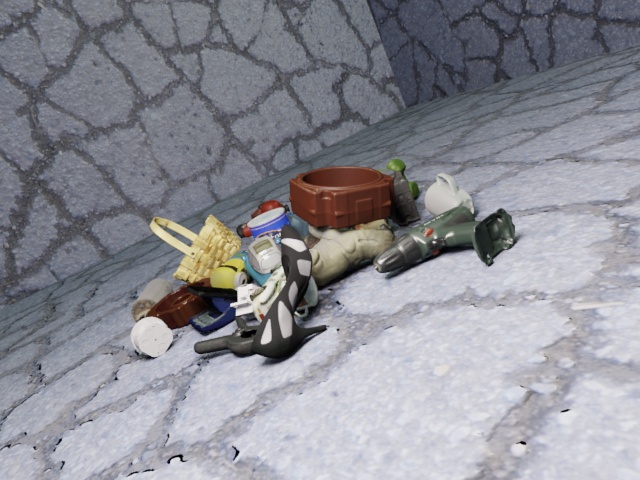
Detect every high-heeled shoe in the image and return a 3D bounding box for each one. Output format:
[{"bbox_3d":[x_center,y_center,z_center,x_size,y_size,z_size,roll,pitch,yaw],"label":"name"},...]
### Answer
[{"bbox_3d":[-0.080,0.086,0.950,0.145,0.249,0.086,-8,-30,-22],"label":"high-heeled shoe"}]

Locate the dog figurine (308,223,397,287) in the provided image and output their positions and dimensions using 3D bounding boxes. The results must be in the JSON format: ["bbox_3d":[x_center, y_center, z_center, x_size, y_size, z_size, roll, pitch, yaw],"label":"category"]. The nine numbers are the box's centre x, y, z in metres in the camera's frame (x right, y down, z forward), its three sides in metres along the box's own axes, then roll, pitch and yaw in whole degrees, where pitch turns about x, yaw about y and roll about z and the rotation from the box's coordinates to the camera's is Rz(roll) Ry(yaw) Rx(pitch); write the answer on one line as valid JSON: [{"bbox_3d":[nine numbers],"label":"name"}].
[{"bbox_3d":[0.054,0.040,1.118,0.191,0.121,0.172,5,61,28],"label":"dog figurine"}]

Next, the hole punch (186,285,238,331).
[{"bbox_3d":[-0.233,0.150,1.196,0.116,0.092,0.142,3,-1,-28],"label":"hole punch"}]

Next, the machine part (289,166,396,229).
[{"bbox_3d":[0.047,-0.101,1.179,0.201,0.087,0.202,-13,22,-23],"label":"machine part"}]

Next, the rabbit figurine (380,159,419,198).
[{"bbox_3d":[0.159,-0.134,1.481,0.159,0.121,0.170,-18,11,46],"label":"rabbit figurine"}]

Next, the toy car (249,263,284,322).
[{"bbox_3d":[-0.084,0.107,1.107,0.056,0.073,0.202,-21,15,24],"label":"toy car"}]

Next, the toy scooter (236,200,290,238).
[{"bbox_3d":[-0.145,-0.063,1.547,0.135,0.075,0.184,-9,24,39],"label":"toy scooter"}]

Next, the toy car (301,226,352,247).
[{"bbox_3d":[-0.003,-0.004,1.277,0.202,0.053,0.089,-36,31,32],"label":"toy car"}]

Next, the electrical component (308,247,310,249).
[{"bbox_3d":[-0.023,0.054,1.222,0.021,0.094,0.063,19,72,29],"label":"electrical component"}]

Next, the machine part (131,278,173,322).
[{"bbox_3d":[-0.452,0.165,1.459,0.079,0.079,0.243,-23,14,3],"label":"machine part"}]

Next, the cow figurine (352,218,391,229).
[{"bbox_3d":[0.113,-0.058,1.329,0.127,0.085,0.195,17,15,-24],"label":"cow figurine"}]

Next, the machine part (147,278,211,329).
[{"bbox_3d":[-0.337,0.161,1.339,0.179,0.056,0.179,-23,15,7],"label":"machine part"}]

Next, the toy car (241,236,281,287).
[{"bbox_3d":[-0.123,0.048,1.247,0.109,0.102,0.162,-28,38,-10],"label":"toy car"}]

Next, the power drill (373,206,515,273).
[{"bbox_3d":[0.236,0.005,0.992,0.232,0.086,0.207,-29,8,-29],"label":"power drill"}]

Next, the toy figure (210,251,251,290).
[{"bbox_3d":[-0.215,0.083,1.366,0.089,0.082,0.180,-4,21,10],"label":"toy figure"}]

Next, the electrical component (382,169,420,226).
[{"bbox_3d":[0.187,-0.109,1.328,0.058,0.134,0.115,-24,12,-5],"label":"electrical component"}]

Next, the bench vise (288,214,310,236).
[{"bbox_3d":[-0.028,-0.074,1.521,0.224,0.128,0.241,-19,31,-10],"label":"bench vise"}]

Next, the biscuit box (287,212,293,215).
[{"bbox_3d":[-0.119,-0.023,1.634,0.059,0.062,0.203,-14,18,29],"label":"biscuit box"}]

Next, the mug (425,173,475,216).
[{"bbox_3d":[0.291,-0.090,1.180,0.081,0.109,0.107,-16,25,-15],"label":"mug"}]
